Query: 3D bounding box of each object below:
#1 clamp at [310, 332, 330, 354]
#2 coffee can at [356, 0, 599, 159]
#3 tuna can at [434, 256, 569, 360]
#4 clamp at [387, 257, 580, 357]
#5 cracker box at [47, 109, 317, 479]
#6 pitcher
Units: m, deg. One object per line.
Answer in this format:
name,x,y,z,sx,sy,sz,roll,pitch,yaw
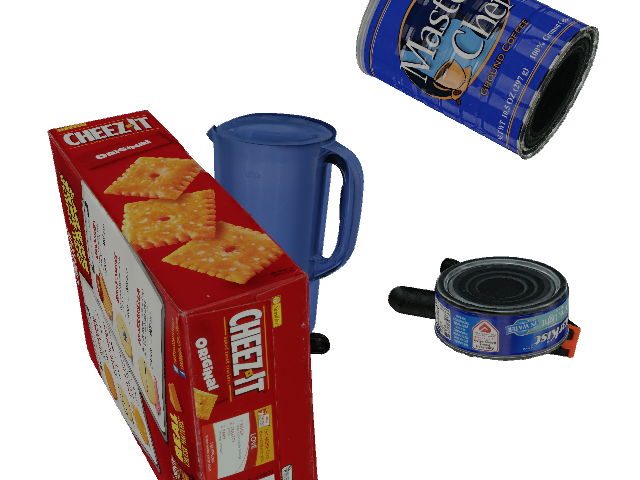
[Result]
clamp,-0.116,0.125,1.263,0.210,0.036,0.164,14,23,25
coffee can,0.111,-0.136,0.765,0.140,0.103,0.102,32,12,21
tuna can,0.116,0.041,0.683,0.086,0.034,0.086,-3,23,1
clamp,0.160,0.061,0.994,0.172,0.039,0.120,20,30,19
cracker box,-0.078,0.043,0.589,0.072,0.164,0.214,-16,34,-22
pitcher,-0.045,-0.010,1.163,0.144,0.243,0.149,-4,22,-17
